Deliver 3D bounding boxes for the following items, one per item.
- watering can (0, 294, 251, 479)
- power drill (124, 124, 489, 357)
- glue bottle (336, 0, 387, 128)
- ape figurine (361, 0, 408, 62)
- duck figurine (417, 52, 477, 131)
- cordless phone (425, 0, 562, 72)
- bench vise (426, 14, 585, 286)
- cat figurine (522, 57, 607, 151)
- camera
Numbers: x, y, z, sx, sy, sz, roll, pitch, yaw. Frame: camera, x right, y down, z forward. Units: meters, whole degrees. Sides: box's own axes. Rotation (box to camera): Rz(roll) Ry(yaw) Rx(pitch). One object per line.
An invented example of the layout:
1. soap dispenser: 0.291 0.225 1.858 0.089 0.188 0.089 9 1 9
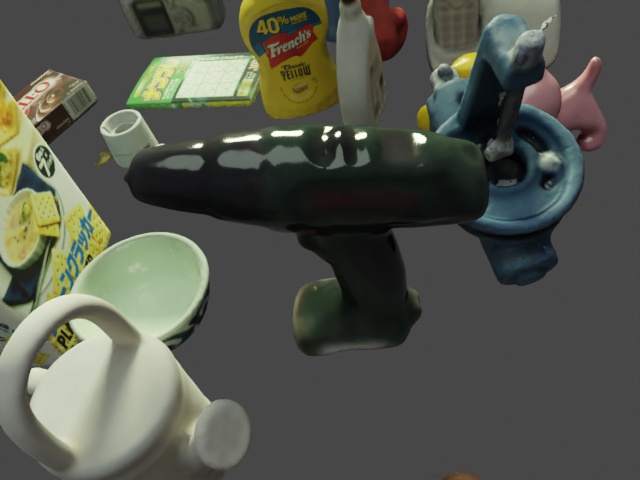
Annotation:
1. watering can: -0.126 0.109 0.370 0.172 0.194 0.101 -9 49 6
2. power drill: 0.004 0.002 0.420 0.229 0.209 0.075 -9 49 6
3. glue bottle: 0.039 -0.198 0.601 0.037 0.173 0.078 8 53 19
4. ape figurine: 0.069 -0.276 0.713 0.077 0.092 0.076 -2 51 12
5. duck figurine: 0.150 -0.150 0.593 0.104 0.086 0.077 -18 49 -2
6. cordless phone: 0.186 -0.269 0.617 0.147 0.185 0.094 -3 50 11
7. bench vise: 0.123 -0.092 0.462 0.121 0.220 0.206 -30 50 -11
8. cat figurine: 0.211 -0.129 0.539 0.128 0.118 0.067 -24 50 -7
9. camera: -0.219 -0.388 0.867 0.143 0.101 0.137 -3 50 11
